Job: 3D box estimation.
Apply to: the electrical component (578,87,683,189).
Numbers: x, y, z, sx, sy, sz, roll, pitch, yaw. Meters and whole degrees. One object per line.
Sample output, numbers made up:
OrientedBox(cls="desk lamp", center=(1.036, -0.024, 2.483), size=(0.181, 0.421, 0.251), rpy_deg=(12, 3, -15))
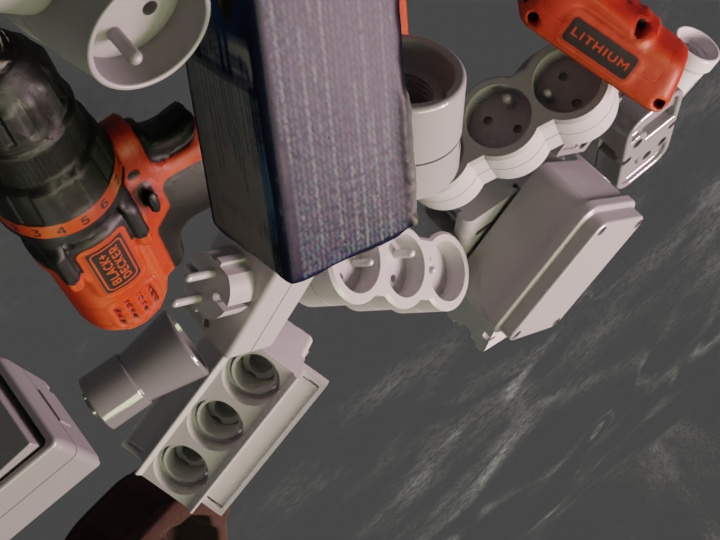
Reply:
OrientedBox(cls="electrical component", center=(0.190, -0.111, 0.785), size=(0.054, 0.059, 0.095), rpy_deg=(-38, 157, -10))

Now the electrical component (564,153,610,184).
OrientedBox(cls="electrical component", center=(0.173, -0.065, 0.865), size=(0.040, 0.040, 0.078), rpy_deg=(-19, 149, -43))

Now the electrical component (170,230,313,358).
OrientedBox(cls="electrical component", center=(-0.071, 0.005, 0.586), size=(0.076, 0.047, 0.083), rpy_deg=(-14, 144, -50))

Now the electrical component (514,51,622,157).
OrientedBox(cls="electrical component", center=(0.128, -0.109, 0.693), size=(0.048, 0.055, 0.066), rpy_deg=(-15, 145, -48))

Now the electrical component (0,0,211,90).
OrientedBox(cls="electrical component", center=(-0.097, -0.095, 0.324), size=(0.079, 0.077, 0.044), rpy_deg=(-10, 142, -51))

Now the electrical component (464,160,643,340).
OrientedBox(cls="electrical component", center=(0.127, -0.013, 0.725), size=(0.078, 0.057, 0.113), rpy_deg=(-11, 142, -53))

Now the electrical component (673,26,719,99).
OrientedBox(cls="electrical component", center=(0.245, -0.156, 0.822), size=(0.040, 0.040, 0.046), rpy_deg=(-24, 157, -38))

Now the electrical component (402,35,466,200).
OrientedBox(cls="electrical component", center=(0.017, -0.064, 0.446), size=(0.055, 0.055, 0.047), rpy_deg=(-30, 147, -27))

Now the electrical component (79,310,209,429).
OrientedBox(cls="electrical component", center=(-0.124, 0.059, 0.605), size=(0.065, 0.044, 0.044), rpy_deg=(-35, 157, -6))

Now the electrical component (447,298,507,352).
OrientedBox(cls="electrical component", center=(0.120, 0.017, 0.913), size=(0.056, 0.050, 0.089), rpy_deg=(-28, 154, -30))

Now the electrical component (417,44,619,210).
OrientedBox(cls="electrical component", center=(0.091, -0.081, 0.653), size=(0.138, 0.052, 0.074), rpy_deg=(-27, 161, 11))

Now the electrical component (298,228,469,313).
OrientedBox(cls="electrical component", center=(0.000, 0.000, 0.681), size=(0.074, 0.052, 0.138), rpy_deg=(-5, 173, 41))

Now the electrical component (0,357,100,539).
OrientedBox(cls="electrical component", center=(-0.192, 0.098, 0.536), size=(0.096, 0.061, 0.061), rpy_deg=(-40, 157, -6))

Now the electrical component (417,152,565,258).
OrientedBox(cls="electrical component", center=(0.088, -0.055, 0.731), size=(0.089, 0.050, 0.055), rpy_deg=(-34, 156, -19))

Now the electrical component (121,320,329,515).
OrientedBox(cls="electrical component", center=(-0.083, 0.084, 0.677), size=(0.121, 0.079, 0.063), rpy_deg=(-52, -175, 22))
